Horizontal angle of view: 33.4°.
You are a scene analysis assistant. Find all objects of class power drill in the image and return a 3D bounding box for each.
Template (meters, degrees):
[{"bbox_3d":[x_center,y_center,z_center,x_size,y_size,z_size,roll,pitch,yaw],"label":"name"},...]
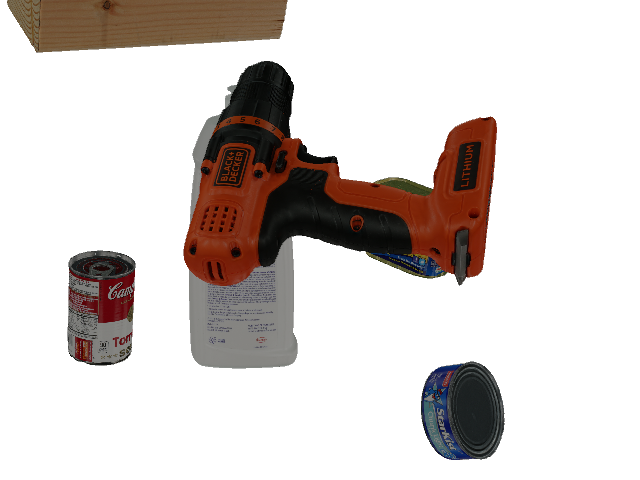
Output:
[{"bbox_3d":[0.017,-0.045,0.687,0.188,0.184,0.057,3,-38,11],"label":"power drill"}]

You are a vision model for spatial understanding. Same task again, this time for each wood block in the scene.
[{"bbox_3d":[-0.134,-0.214,0.851,0.205,0.091,0.090,-9,40,-28],"label":"wood block"}]

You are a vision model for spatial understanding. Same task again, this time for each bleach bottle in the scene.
[{"bbox_3d":[-0.065,-0.011,0.946,0.102,0.251,0.068,0,22,-11],"label":"bleach bottle"}]

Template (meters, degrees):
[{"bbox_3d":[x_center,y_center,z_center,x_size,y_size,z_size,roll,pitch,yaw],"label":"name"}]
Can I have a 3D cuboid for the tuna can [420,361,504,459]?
[{"bbox_3d":[0.127,0.152,0.952,0.034,0.086,0.085,-14,-9,40],"label":"tuna can"}]

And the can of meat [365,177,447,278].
[{"bbox_3d":[0.102,-0.013,1.185,0.102,0.084,0.057,24,27,33],"label":"can of meat"}]

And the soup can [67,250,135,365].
[{"bbox_3d":[-0.228,0.070,1.108,0.068,0.102,0.068,5,21,-2],"label":"soup can"}]
